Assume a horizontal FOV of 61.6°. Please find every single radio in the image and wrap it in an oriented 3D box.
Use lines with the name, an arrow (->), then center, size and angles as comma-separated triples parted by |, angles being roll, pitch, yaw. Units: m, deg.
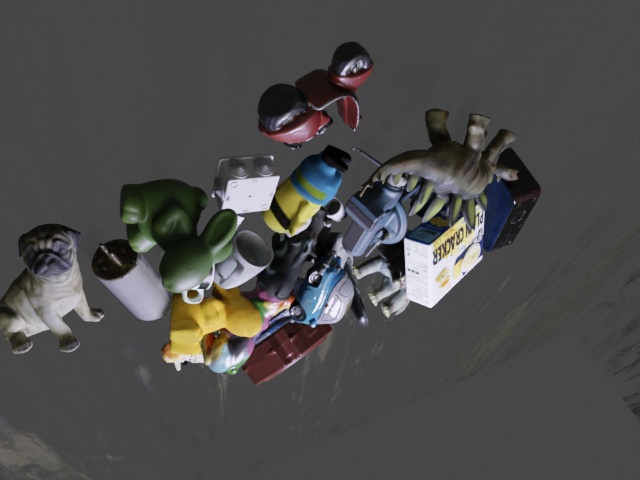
radio -> 0.400, -0.082, 1.205 | 0.073, 0.131, 0.229 | -20, 149, -11

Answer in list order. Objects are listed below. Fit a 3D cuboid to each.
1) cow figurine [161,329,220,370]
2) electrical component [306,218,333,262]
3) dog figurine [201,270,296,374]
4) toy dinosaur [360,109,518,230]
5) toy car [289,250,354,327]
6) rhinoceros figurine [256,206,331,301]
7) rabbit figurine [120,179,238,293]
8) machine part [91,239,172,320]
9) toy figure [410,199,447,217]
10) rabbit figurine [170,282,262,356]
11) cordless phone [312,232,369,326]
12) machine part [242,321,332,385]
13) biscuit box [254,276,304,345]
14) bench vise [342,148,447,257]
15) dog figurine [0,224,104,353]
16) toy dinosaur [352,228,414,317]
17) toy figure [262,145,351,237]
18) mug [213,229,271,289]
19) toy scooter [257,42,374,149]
cow figurine -> -0.287, 0.252, 1.228 | 0.167, 0.068, 0.098 | -4, 149, -34
electrical component -> -0.002, -0.003, 1.067 | 0.021, 0.094, 0.063 | 26, 163, -11
dog figurine -> -0.134, 0.166, 1.117 | 0.219, 0.191, 0.108 | -20, 147, 18
toy dinosaur -> 0.229, -0.121, 0.930 | 0.471, 0.105, 0.198 | 3, 98, -44
toy car -> 0.013, 0.104, 1.036 | 0.161, 0.103, 0.109 | -62, 174, 32
rhinoceros figurine -> -0.050, 0.018, 0.998 | 0.073, 0.112, 0.190 | 28, 90, -16
rabbit figurine -> -0.204, 0.004, 0.798 | 0.159, 0.170, 0.121 | -11, 147, -26
machine part -> -0.314, 0.071, 0.909 | 0.079, 0.079, 0.243 | -24, 151, -8
toy figure -> 0.259, -0.107, 1.116 | 0.154, 0.064, 0.057 | -40, 140, 23
rabbit figurine -> -0.199, 0.143, 1.034 | 0.173, 0.162, 0.121 | 4, 139, -8
cordless phone -> 0.048, 0.088, 1.126 | 0.089, 0.184, 0.146 | -25, 151, 5
machine part -> -0.080, 0.253, 1.295 | 0.201, 0.087, 0.201 | -38, 174, 40
biscuit box -> -0.105, 0.165, 1.242 | 0.203, 0.063, 0.059 | -36, 150, 16
bench vise -> 0.132, -0.075, 1.019 | 0.240, 0.129, 0.223 | -31, 148, -38
dog figurine -> -0.429, 0.058, 0.804 | 0.172, 0.121, 0.190 | -3, 119, 1
toy dinosaur -> 0.206, 0.087, 1.336 | 0.192, 0.131, 0.404 | -32, 156, 8
toy figure -> -0.025, -0.083, 0.897 | 0.180, 0.089, 0.082 | -50, 166, 31
mug -> -0.155, 0.050, 0.984 | 0.080, 0.110, 0.107 | 36, 127, -19
toy scooter -> 0.003, -0.188, 0.771 | 0.184, 0.075, 0.135 | -34, 152, 1
